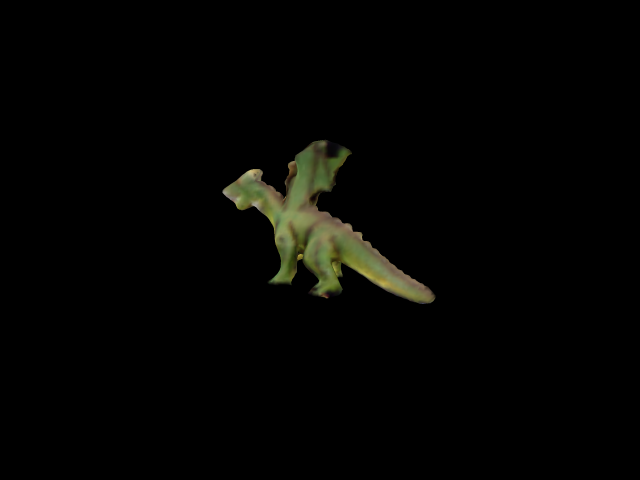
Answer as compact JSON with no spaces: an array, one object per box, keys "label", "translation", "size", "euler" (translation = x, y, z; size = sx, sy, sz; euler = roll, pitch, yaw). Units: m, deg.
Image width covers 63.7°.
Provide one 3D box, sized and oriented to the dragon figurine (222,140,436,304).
[{"label":"dragon figurine","translation":[0.003,-0.043,0.850],"size":[0.411,0.241,0.123],"euler":[7,12,32]}]
